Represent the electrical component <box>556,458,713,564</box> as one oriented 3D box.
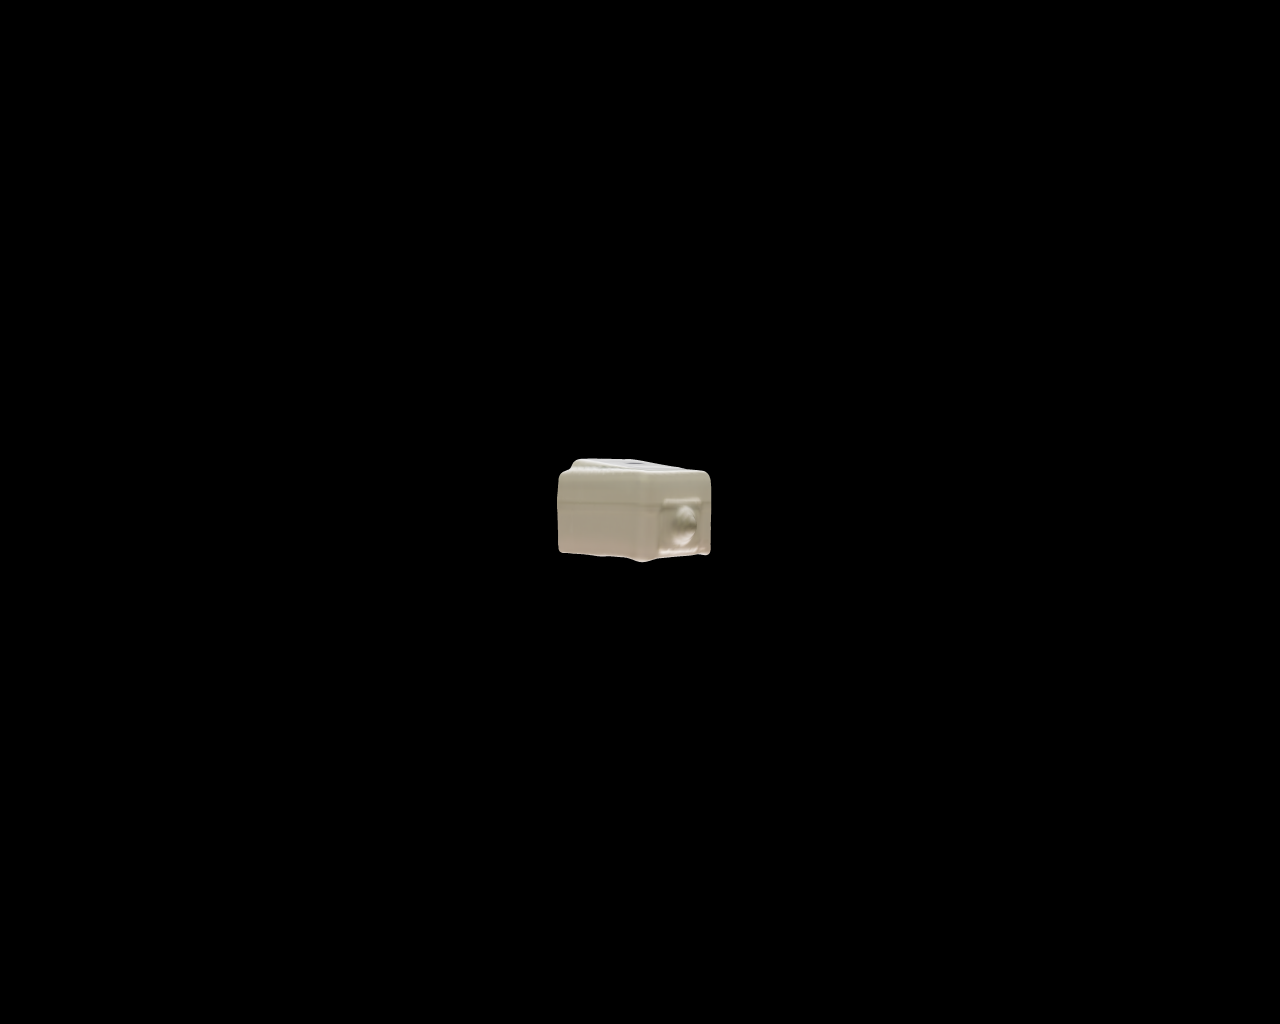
[{"bbox_3d":[0.001,-0.003,0.650,0.062,0.061,0.096,-2,3,-43],"label":"electrical component"}]
